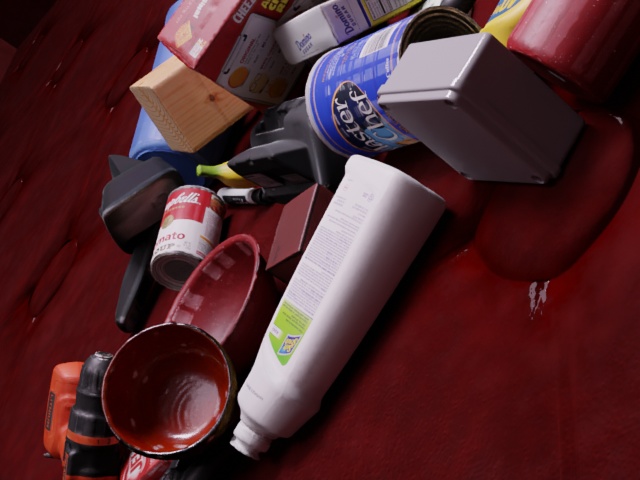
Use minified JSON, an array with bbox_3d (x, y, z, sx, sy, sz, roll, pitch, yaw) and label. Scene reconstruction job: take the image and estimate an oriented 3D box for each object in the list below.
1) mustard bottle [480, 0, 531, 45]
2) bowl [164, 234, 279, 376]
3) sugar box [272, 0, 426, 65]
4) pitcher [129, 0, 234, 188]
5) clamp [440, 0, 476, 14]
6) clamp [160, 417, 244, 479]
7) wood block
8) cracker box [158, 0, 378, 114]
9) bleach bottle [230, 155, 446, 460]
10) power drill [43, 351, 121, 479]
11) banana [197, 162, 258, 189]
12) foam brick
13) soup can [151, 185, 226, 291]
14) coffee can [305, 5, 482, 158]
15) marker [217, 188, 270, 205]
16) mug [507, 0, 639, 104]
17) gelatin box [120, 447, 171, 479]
[{"bbox_3d":[0.174,-0.193,0.837,0.191,0.058,0.096,-62,10,-9],"label":"mustard bottle"},{"bbox_3d":[-0.087,0.076,0.996,0.162,0.055,0.162,-42,29,29],"label":"bowl"},{"bbox_3d":[0.048,-0.228,1.032,0.176,0.048,0.093,-35,13,-28],"label":"sugar box"},{"bbox_3d":[-0.152,-0.185,1.351,0.149,0.145,0.242,106,177,-58],"label":"pitcher"},{"bbox_3d":[0.173,-0.300,0.932,0.210,0.036,0.164,-55,10,31],"label":"clamp"},{"bbox_3d":[-0.117,0.206,0.918,0.171,0.039,0.120,-53,18,-8],"label":"clamp"},{"bbox_3d":[-0.101,-0.197,1.223,0.206,0.091,0.090,-39,21,-16],"label":"wood block"},{"bbox_3d":[-0.043,-0.218,1.087,0.072,0.213,0.164,41,98,29],"label":"cracker box"},{"bbox_3d":[0.001,0.058,0.853,0.251,0.068,0.103,-59,24,0],"label":"bleach bottle"},{"bbox_3d":[-0.238,0.184,1.075,0.188,0.057,0.184,-150,69,-70],"label":"power drill"},{"bbox_3d":[-0.035,-0.110,1.112,0.198,0.069,0.037,-38,55,16],"label":"banana"},{"bbox_3d":[-0.006,0.001,0.944,0.053,0.051,0.078,-30,35,45],"label":"foam brick"},{"bbox_3d":[-0.145,-0.001,1.179,0.069,0.068,0.102,-36,33,38],"label":"soup can"},{"bbox_3d":[0.067,-0.130,0.907,0.141,0.102,0.102,-11,51,57],"label":"coffee can"},{"bbox_3d":[-0.083,-0.049,1.179,0.121,0.020,0.020,5,65,62],"label":"marker"},{"bbox_3d":[0.185,-0.148,0.749,0.081,0.093,0.117,-58,-6,8],"label":"mug"},{"bbox_3d":[-0.156,0.196,1.007,0.073,0.030,0.089,-43,28,27],"label":"gelatin box"}]
